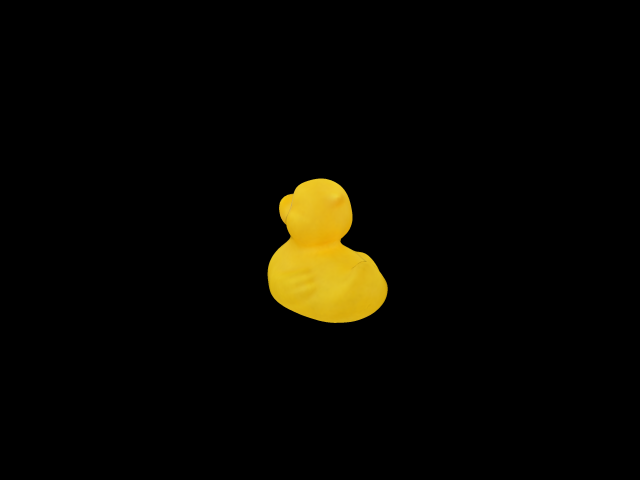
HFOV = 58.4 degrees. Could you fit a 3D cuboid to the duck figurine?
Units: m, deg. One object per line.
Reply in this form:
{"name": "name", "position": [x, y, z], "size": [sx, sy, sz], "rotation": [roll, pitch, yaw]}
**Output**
{"name": "duck figurine", "position": [0.004, 0.001, 0.400], "size": [0.078, 0.086, 0.104], "rotation": [-17, 29, -32]}
